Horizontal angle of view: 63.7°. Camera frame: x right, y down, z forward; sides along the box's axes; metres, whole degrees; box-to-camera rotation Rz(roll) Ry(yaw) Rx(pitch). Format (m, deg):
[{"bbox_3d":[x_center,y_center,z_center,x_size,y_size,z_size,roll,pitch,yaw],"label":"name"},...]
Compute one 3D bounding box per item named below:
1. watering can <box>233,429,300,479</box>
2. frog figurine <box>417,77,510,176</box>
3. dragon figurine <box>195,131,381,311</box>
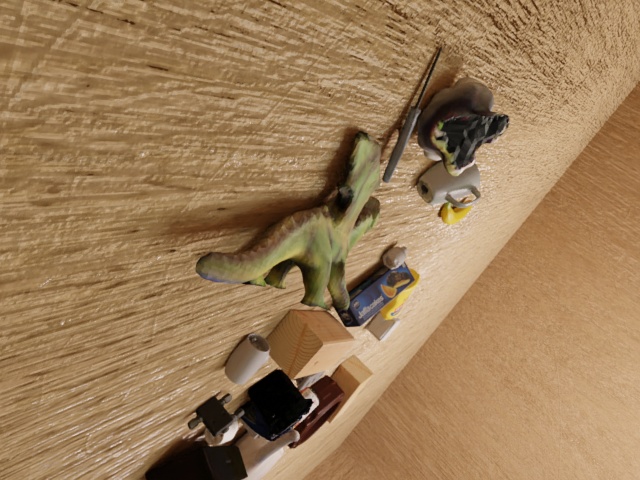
[{"bbox_3d":[-0.152,0.516,1.235,0.227,0.104,0.342,-41,175,-21],"label":"watering can"},{"bbox_3d":[0.209,-0.187,0.799,0.163,0.122,0.134,-82,-171,-59],"label":"frog figurine"},{"bbox_3d":[0.002,-0.034,0.670,0.243,0.123,0.407,-66,161,-2],"label":"dragon figurine"}]
